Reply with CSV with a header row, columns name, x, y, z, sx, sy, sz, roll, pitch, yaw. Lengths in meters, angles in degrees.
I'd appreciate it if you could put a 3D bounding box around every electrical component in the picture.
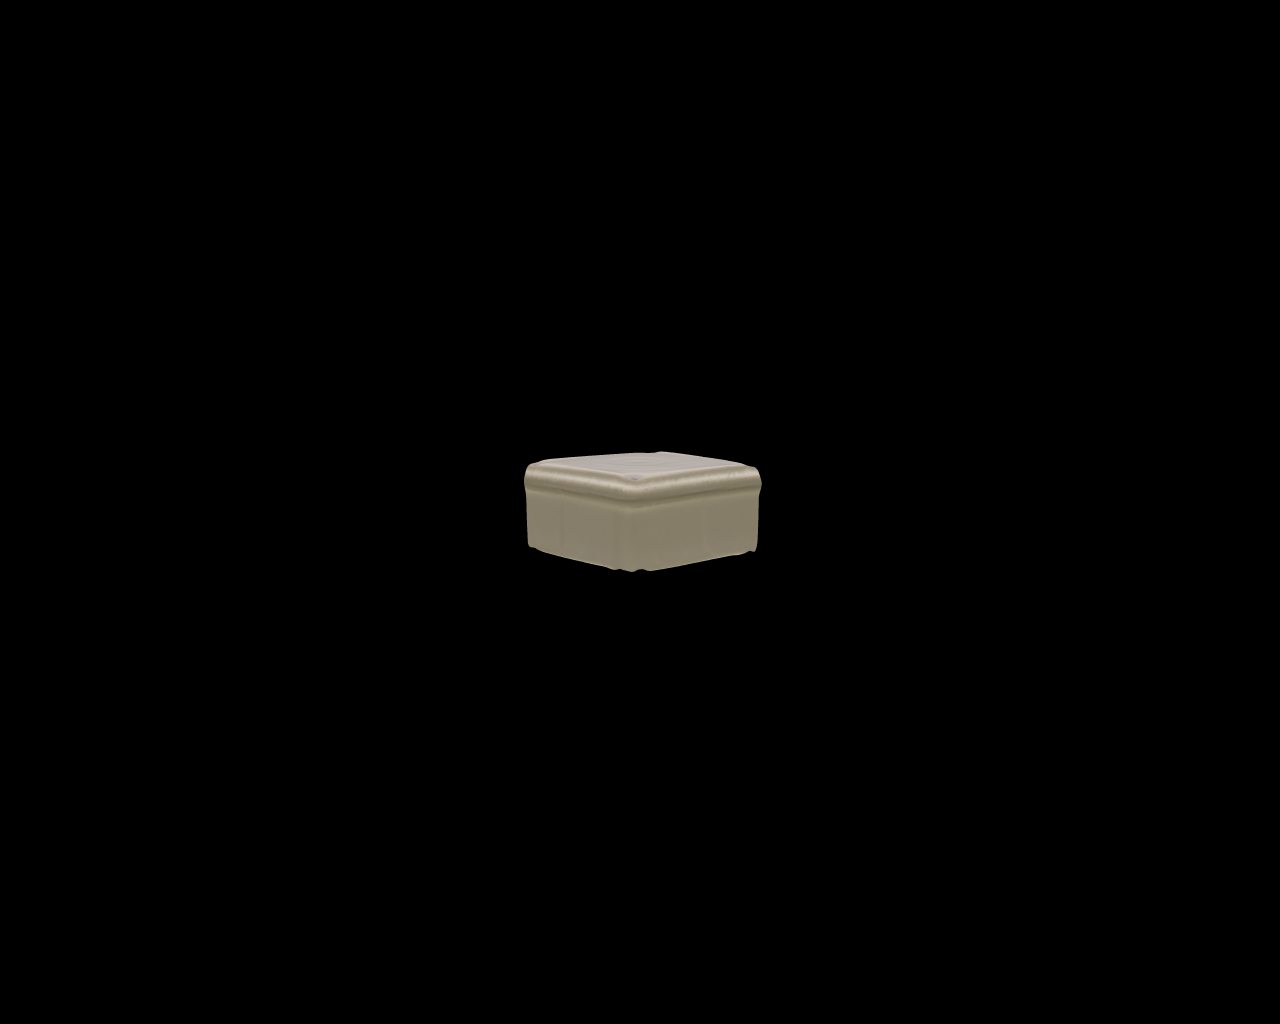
name,x,y,z,sx,sy,sz,roll,pitch,yaw
electrical component,0.001,-0.003,0.650,0.109,0.056,0.109,-7,12,-39
